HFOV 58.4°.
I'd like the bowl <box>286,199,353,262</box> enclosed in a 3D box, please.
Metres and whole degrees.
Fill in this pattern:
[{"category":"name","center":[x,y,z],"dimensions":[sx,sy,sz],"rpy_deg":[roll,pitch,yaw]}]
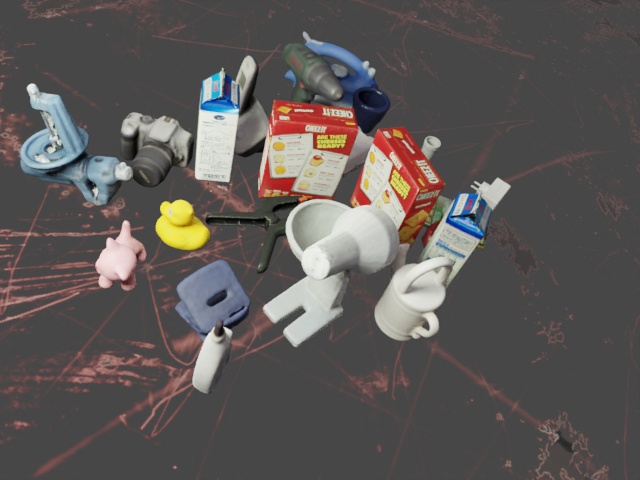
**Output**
[{"category":"bowl","center":[0.010,0.004,1.120],"dimensions":[0.167,0.075,0.167],"rpy_deg":[8,51,-10]}]

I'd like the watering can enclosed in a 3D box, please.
[{"category":"watering can","center":[0.167,0.086,1.023],"dimensions":[0.101,0.194,0.172],"rpy_deg":[-30,65,-33]}]

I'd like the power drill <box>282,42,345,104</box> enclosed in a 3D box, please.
[{"category":"power drill","center":[-0.026,-0.322,1.281],"dimensions":[0.076,0.208,0.229],"rpy_deg":[-15,58,-26]}]

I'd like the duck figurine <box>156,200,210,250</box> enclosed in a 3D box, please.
[{"category":"duck figurine","center":[-0.253,-0.035,1.064],"dimensions":[0.104,0.086,0.077],"rpy_deg":[25,50,4]}]

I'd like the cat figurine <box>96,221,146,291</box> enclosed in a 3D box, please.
[{"category":"cat figurine","center":[-0.338,0.027,0.969],"dimensions":[0.067,0.118,0.127],"rpy_deg":[9,50,-9]}]

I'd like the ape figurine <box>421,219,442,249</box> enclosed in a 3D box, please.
[{"category":"ape figurine","center":[0.257,-0.014,1.197],"dimensions":[0.078,0.092,0.076],"rpy_deg":[13,50,-6]}]

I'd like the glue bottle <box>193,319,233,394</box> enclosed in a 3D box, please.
[{"category":"glue bottle","center":[-0.159,0.167,0.874],"dimensions":[0.037,0.173,0.078],"rpy_deg":[25,50,5]}]

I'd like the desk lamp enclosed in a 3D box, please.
[{"category":"desk lamp","center":[0.023,0.056,0.991],"dimensions":[0.117,0.213,0.204],"rpy_deg":[43,53,19]}]

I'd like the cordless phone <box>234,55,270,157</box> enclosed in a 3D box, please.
[{"category":"cordless phone","center":[-0.153,-0.285,1.229],"dimensions":[0.094,0.185,0.147],"rpy_deg":[-15,58,-26]}]

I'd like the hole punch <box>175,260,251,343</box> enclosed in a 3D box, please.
[{"category":"hole punch","center":[-0.178,0.103,0.974],"dimensions":[0.109,0.091,0.101],"rpy_deg":[-33,67,-34]}]

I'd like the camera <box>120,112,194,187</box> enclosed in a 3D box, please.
[{"category":"camera","center":[-0.339,-0.183,1.147],"dimensions":[0.143,0.101,0.137],"rpy_deg":[18,50,-2]}]

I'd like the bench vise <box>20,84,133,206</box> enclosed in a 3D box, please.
[{"category":"bench vise","center":[-0.441,-0.177,1.034],"dimensions":[0.208,0.220,0.121],"rpy_deg":[5,51,-13]}]

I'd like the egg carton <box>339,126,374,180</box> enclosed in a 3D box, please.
[{"category":"egg carton","center":[0.058,-0.203,1.303],"dimensions":[0.107,0.069,0.151],"rpy_deg":[41,53,17]}]

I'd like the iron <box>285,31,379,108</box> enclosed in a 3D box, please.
[{"category":"iron","center":[0.052,-0.416,1.424],"dimensions":[0.258,0.141,0.119],"rpy_deg":[20,49,0]}]

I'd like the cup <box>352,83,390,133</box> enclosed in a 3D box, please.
[{"category":"cup","center":[0.116,-0.318,1.395],"dimensions":[0.091,0.095,0.118],"rpy_deg":[15,50,-4]}]
